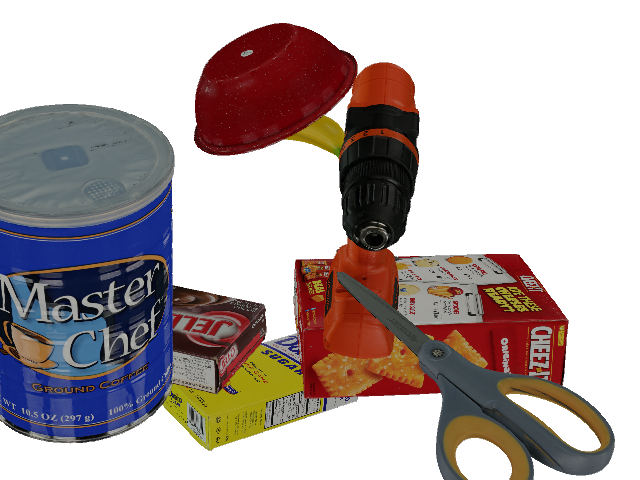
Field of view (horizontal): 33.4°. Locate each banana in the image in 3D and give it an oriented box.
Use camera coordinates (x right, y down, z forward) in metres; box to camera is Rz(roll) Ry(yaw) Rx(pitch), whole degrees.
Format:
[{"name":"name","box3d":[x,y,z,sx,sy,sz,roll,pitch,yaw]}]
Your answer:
[{"name":"banana","box3d":[-0.051,-0.131,1.282,0.198,0.037,0.069,8,39,18]}]

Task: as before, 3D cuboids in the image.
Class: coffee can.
[{"name":"coffee can","box3d":[-0.125,0.016,0.540,0.103,0.140,0.103,3,35,-3]}]

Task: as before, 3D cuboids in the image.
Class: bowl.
[{"name":"bowl","box3d":[-0.051,-0.144,0.941,0.162,0.055,0.162,-21,31,13]}]

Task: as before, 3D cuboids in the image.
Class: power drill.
[{"name":"power drill","box3d":[0.036,-0.006,0.752,0.057,0.188,0.184,8,40,2]}]

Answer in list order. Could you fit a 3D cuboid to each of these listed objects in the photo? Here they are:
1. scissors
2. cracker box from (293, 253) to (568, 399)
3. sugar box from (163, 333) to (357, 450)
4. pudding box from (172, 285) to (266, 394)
[{"name":"scissors","box3d":[0.057,0.078,0.571,0.202,0.016,0.096,25,46,34]},{"name":"cracker box","box3d":[0.086,0.071,0.925,0.213,0.072,0.164,-1,19,-4]},{"name":"sugar box","box3d":[-0.058,0.143,1.050,0.175,0.048,0.093,-16,32,-32]},{"name":"pudding box","box3d":[-0.111,0.075,0.847,0.114,0.039,0.090,9,26,20]}]
